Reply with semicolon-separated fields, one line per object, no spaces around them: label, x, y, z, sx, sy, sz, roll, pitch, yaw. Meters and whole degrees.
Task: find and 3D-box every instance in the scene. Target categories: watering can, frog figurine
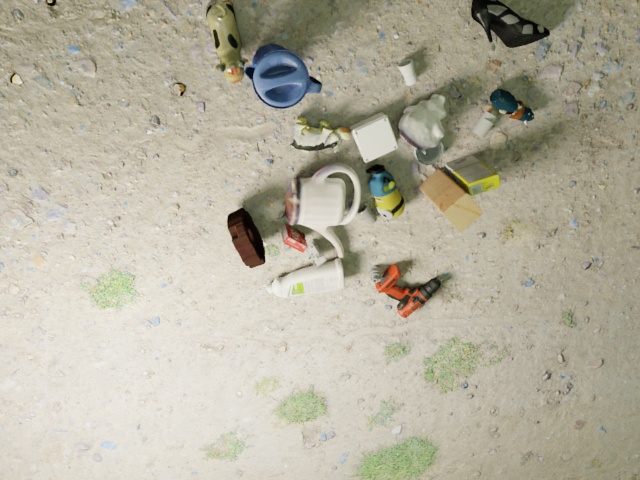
watering can;0.005;-0.078;1.548;0.224;0.106;0.340;1;125;-10
frog figurine;0.303;-0.339;1.460;0.157;0.139;0.122;-52;149;19
